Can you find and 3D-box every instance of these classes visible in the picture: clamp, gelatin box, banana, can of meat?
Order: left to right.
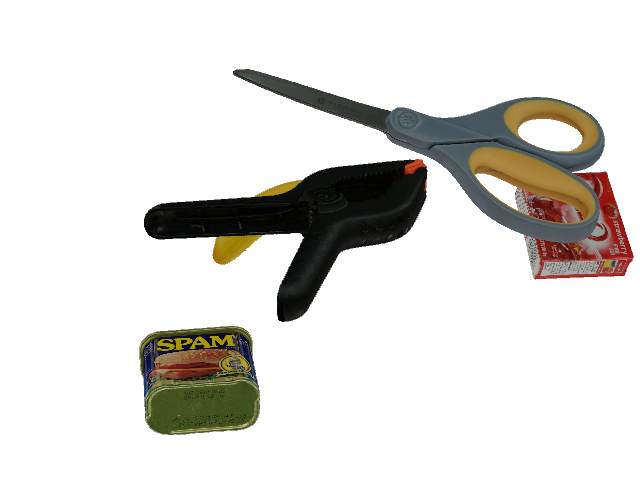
[{"bbox_3d":[-0.105,0.122,0.925,0.102,0.057,0.084,-3,27,-9],"label":"can of meat"},{"bbox_3d":[-0.035,-0.022,1.060,0.198,0.069,0.037,-13,20,26],"label":"banana"},{"bbox_3d":[-0.009,-0.018,0.761,0.165,0.036,0.209,24,38,37],"label":"clamp"},{"bbox_3d":[0.198,-0.013,0.842,0.073,0.089,0.030,-2,-37,-4],"label":"gelatin box"}]

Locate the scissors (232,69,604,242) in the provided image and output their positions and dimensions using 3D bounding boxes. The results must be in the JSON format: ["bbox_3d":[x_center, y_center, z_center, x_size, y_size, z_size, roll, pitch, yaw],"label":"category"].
[{"bbox_3d":[0.062,-0.067,0.560,0.202,0.096,0.016,32,-33,17],"label":"scissors"}]
